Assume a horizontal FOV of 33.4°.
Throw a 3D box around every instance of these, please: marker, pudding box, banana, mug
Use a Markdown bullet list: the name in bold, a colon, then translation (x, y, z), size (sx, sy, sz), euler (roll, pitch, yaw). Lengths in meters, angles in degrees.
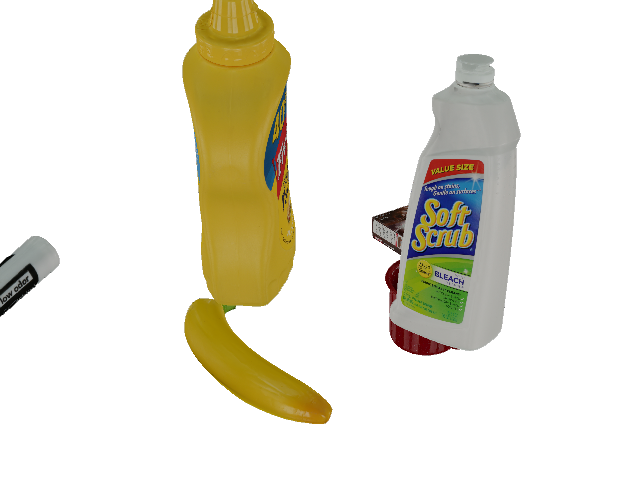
- **marker**: translation (-0.162, 0.040, 0.470), size (0.020, 0.020, 0.121), euler (0, 35, 39)
- **pudding box**: translation (0.145, -0.017, 1.561), size (0.113, 0.039, 0.090), euler (-21, 33, -29)
- **banana**: translation (-0.064, 0.091, 0.860), size (0.069, 0.037, 0.198), euler (-12, 31, -25)
- **mug**: translation (0.126, 0.080, 1.196), size (0.093, 0.081, 0.117), euler (-25, 41, -31)

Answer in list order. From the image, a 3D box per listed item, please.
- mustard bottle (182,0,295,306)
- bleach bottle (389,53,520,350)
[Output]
- **mustard bottle**: translation (-0.045, -0.058, 0.602), size (0.058, 0.192, 0.096), euler (3, 45, 4)
- **bleach bottle**: translation (0.115, -0.035, 0.907), size (0.103, 0.251, 0.067), euler (20, 33, 33)
